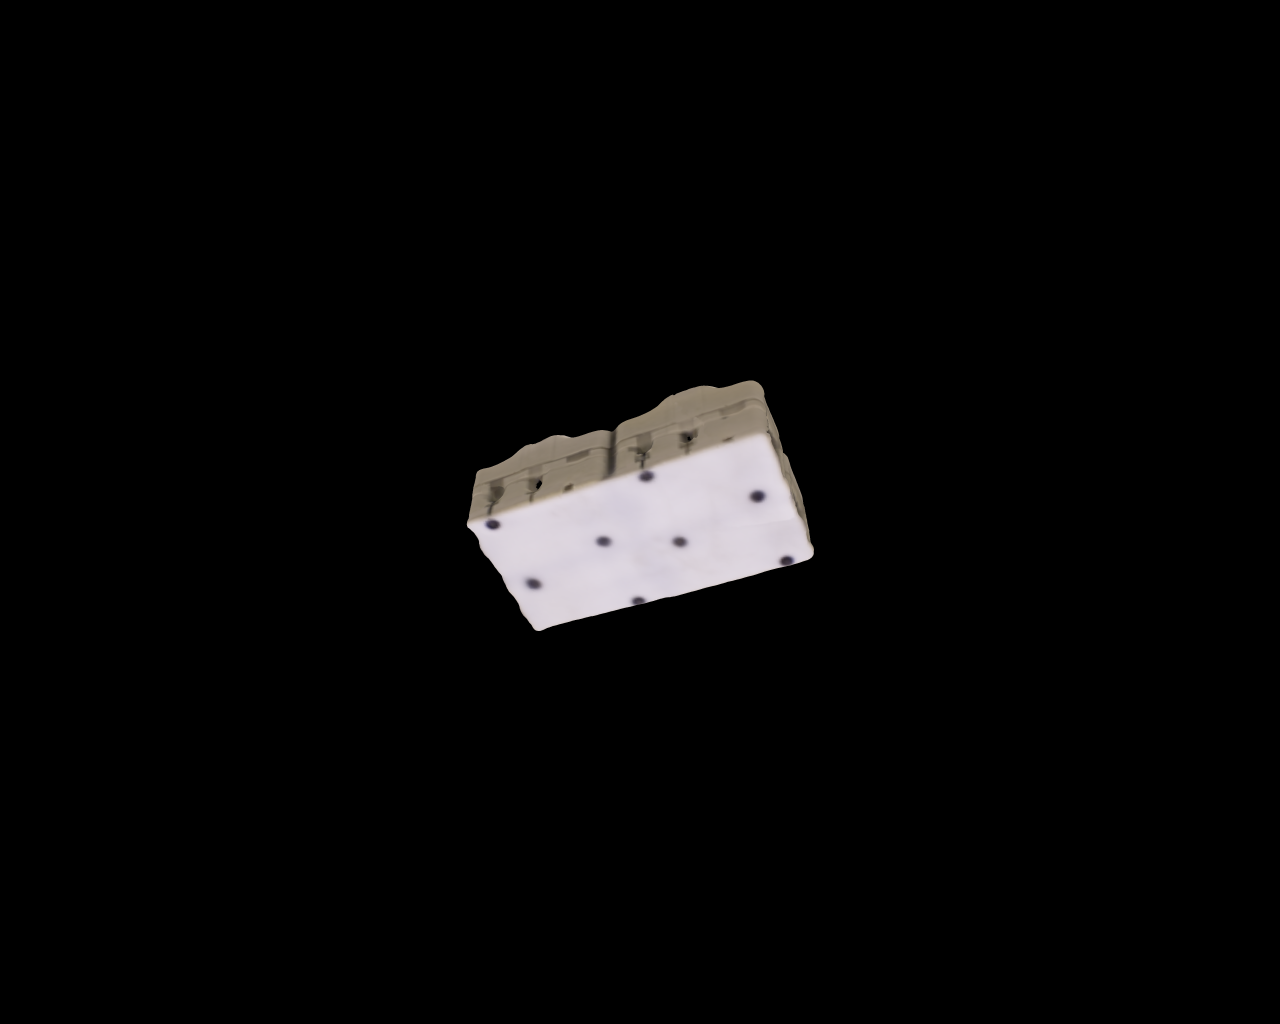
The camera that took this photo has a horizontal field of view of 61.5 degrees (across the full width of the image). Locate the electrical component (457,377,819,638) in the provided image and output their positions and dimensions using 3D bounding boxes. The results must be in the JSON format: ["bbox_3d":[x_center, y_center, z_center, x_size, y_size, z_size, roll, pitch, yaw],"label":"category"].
[{"bbox_3d":[0.001,-0.003,0.650,0.186,0.105,0.060,-17,39,14],"label":"electrical component"}]
